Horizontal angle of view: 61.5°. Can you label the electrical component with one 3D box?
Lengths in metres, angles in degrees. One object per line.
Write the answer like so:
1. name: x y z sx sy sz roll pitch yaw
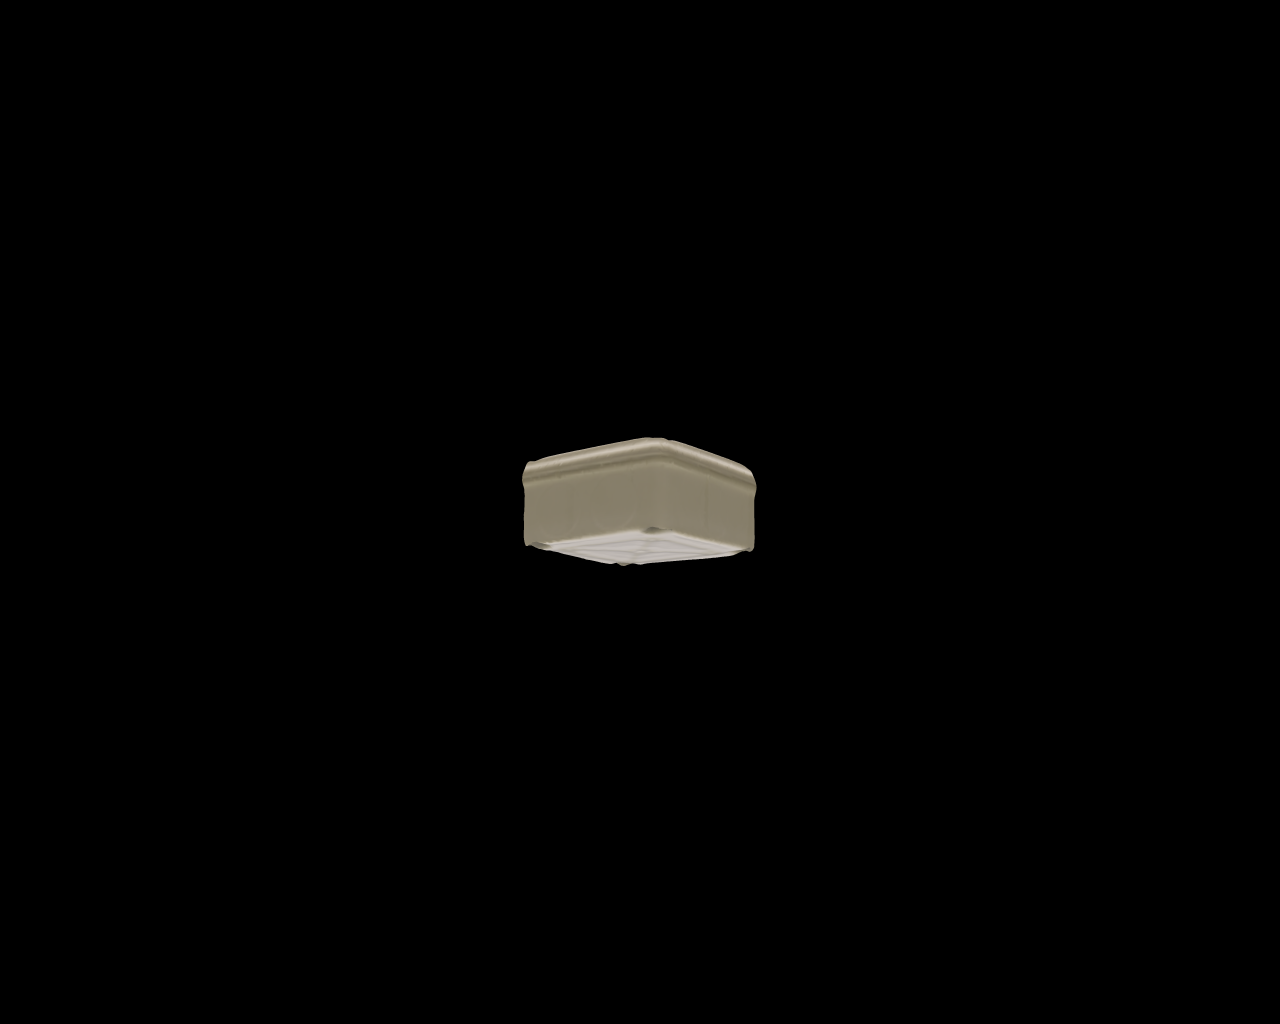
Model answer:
1. electrical component: 0.001 -0.003 0.650 0.108 0.056 0.109 -8 -14 35
